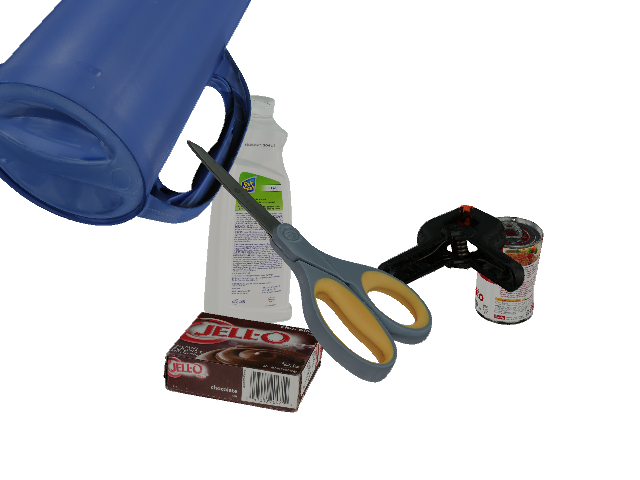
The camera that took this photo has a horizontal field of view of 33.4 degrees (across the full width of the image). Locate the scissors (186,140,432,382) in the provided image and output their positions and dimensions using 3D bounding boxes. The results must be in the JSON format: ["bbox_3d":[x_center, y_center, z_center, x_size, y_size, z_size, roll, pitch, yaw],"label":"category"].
[{"bbox_3d":[-0.002,0.004,0.667,0.096,0.202,0.016,-5,-41,-39],"label":"scissors"}]

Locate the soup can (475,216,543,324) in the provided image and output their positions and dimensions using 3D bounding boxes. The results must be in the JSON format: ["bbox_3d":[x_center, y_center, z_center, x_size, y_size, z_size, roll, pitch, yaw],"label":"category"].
[{"bbox_3d":[0.208,0.033,1.184,0.068,0.102,0.068,0,29,0],"label":"soup can"}]

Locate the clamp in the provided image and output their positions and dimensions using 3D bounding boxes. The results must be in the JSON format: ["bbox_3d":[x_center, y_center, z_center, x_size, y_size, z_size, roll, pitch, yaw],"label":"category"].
[{"bbox_3d":[0.129,0.008,0.925,0.120,0.039,0.171,8,25,20],"label":"clamp"}]

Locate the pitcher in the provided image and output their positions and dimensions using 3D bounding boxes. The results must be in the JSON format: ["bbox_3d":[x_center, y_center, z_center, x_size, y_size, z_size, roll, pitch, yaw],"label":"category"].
[{"bbox_3d":[-0.129,-0.132,0.781,0.145,0.242,0.149,4,-41,27],"label":"pitcher"}]

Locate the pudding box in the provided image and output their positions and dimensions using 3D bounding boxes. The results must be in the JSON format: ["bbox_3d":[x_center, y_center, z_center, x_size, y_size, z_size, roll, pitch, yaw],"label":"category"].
[{"bbox_3d":[-0.061,0.098,0.880,0.113,0.039,0.090,10,21,9],"label":"pudding box"}]

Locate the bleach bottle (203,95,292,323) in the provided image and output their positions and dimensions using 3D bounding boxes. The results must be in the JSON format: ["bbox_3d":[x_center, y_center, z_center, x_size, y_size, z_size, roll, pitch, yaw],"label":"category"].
[{"bbox_3d":[-0.071,-0.034,1.185,0.102,0.251,0.068,-3,18,-30],"label":"bleach bottle"}]
